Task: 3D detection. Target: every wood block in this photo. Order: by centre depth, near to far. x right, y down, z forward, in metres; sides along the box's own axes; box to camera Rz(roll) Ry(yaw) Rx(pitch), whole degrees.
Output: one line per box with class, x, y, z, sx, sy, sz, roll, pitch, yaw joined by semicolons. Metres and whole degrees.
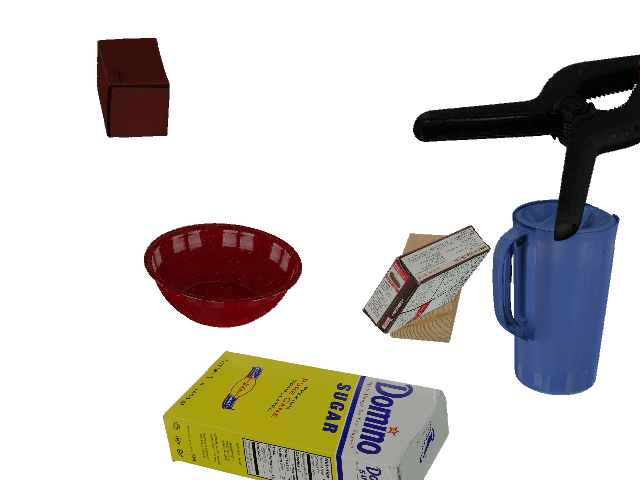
wood block;0.166;0.068;1.630;0.091;0.090;0.206;4;22;11

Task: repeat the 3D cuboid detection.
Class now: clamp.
clamp;0.202;-0.086;0.839;0.209;0.036;0.165;-26;51;-19

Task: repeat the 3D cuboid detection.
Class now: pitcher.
pitcher;0.305;0.077;1.396;0.149;0.243;0.144;5;21;15

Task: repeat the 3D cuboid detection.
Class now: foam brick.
foam brick;-0.160;-0.130;0.906;0.053;0.051;0.078;-4;40;-15

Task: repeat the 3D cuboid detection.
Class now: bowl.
bowl;-0.101;0.042;1.101;0.162;0.055;0.162;5;29;-3

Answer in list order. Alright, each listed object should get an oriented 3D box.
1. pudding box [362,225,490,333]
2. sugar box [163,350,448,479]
pudding box;0.107;0.039;1.069;0.113;0.039;0.090;-24;-26;-39
sugar box;-0.009;0.127;0.736;0.176;0.048;0.093;4;28;25
